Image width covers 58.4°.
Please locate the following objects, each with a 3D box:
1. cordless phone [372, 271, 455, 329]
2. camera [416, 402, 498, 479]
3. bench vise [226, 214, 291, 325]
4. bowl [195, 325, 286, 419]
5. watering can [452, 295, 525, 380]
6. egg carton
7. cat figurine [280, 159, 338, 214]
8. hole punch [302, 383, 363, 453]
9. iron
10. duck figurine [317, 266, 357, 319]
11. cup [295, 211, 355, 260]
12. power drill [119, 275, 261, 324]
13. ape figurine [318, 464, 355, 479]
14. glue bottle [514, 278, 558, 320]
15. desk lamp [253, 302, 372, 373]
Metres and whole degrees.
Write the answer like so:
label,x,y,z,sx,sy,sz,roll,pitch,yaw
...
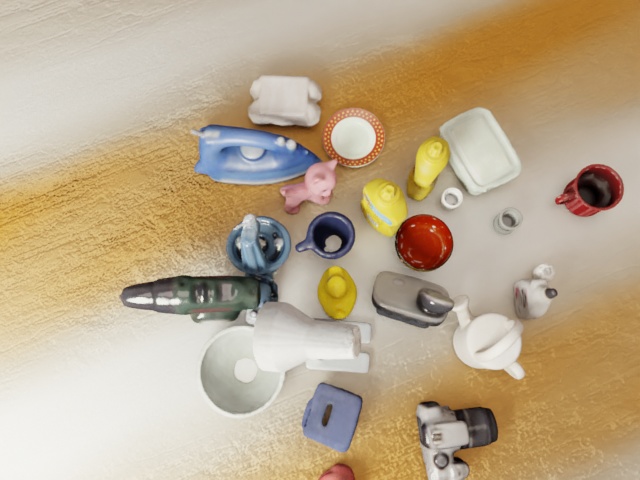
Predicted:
label,x,y,z,sx,sy,sz,roll,pitch,yaw
cordless phone,0.170,0.102,1.042,0.147,0.185,0.094,13,79,4
camera,0.251,0.361,1.032,0.137,0.101,0.143,-8,79,0
bench vise,-0.105,0.041,1.043,0.121,0.220,0.207,-15,79,-1
bowl,-0.144,0.245,1.077,0.167,0.075,0.167,0,79,1
watering can,0.299,0.176,1.020,0.172,0.194,0.101,27,81,7
egg carton,-0.071,-0.286,1.183,0.150,0.069,0.107,2,79,2
cat figurine,-0.018,-0.108,1.122,0.128,0.118,0.067,-20,79,-2
hole punch,0.021,0.325,1.049,0.101,0.091,0.109,17,80,5
iron,-0.125,-0.182,1.127,0.258,0.141,0.119,3,79,2
duck figurine,0.033,0.098,1.097,0.077,0.086,0.104,-5,79,1
cup,0.010,0.004,1.111,0.118,0.095,0.091,-22,79,-3
power drill,-0.216,0.107,1.038,0.229,0.208,0.075,-5,79,1
ape figurine,0.034,0.445,1.025,0.077,0.092,0.076,30,81,7
glue bottle,0.396,0.103,1.043,0.037,0.173,0.078,-6,79,1
desk lamp,-0.006,0.177,1.017,0.203,0.213,0.118,3,79,2
